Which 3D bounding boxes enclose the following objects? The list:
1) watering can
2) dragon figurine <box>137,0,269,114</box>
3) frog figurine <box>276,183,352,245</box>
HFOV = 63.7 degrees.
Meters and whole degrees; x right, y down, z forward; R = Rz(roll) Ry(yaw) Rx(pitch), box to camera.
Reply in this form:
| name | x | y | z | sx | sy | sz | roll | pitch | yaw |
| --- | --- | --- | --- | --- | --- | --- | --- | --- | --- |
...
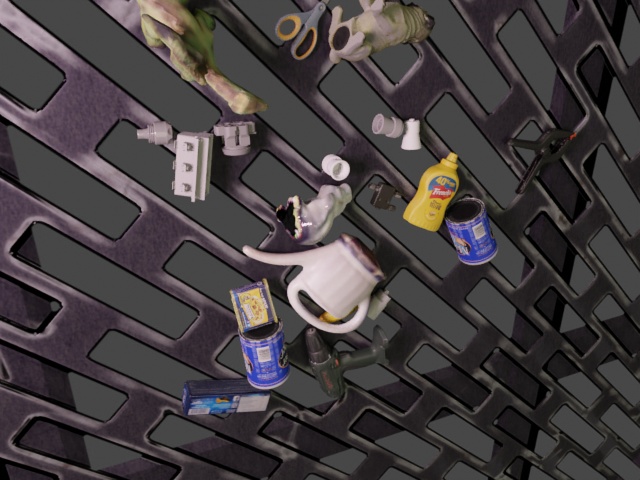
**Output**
| name | x | y | z | sx | sy | sz | roll | pitch | yaw |
| --- | --- | --- | --- | --- | --- | --- | --- | --- | --- |
| watering can | 0.008 | 0.072 | 1.183 | 0.224 | 0.105 | 0.343 | -44 | 113 | 1 |
| dragon figurine | -0.237 | -0.345 | 0.815 | 0.122 | 0.247 | 0.404 | -45 | 124 | 7 |
| frog figurine | 0.003 | -0.056 | 1.118 | 0.160 | 0.125 | 0.134 | -12 | 150 | -28 |
